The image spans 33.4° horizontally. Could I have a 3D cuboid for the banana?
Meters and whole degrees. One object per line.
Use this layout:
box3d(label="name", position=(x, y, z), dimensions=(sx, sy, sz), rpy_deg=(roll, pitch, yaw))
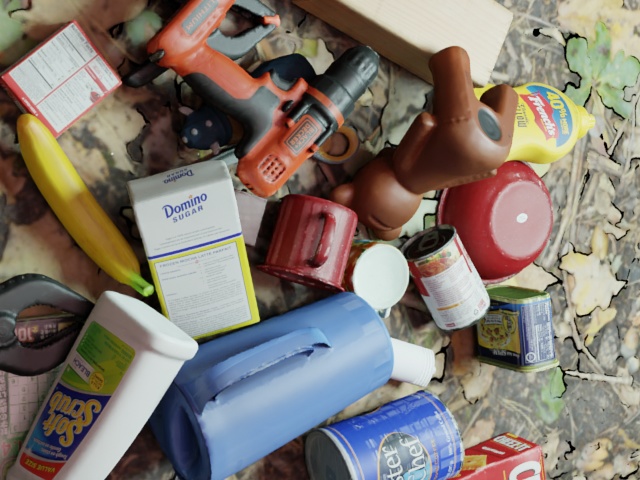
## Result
box3d(label="banana", position=(-0.219, -0.032, 0.981), dimensions=(0.037, 0.070, 0.197), rpy_deg=(-45, 111, -30))

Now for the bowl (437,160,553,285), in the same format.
box3d(label="bowl", position=(0.216, -0.025, 1.232), dimensions=(0.161, 0.055, 0.162), rpy_deg=(-3, 97, -29))

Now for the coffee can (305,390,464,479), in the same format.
box3d(label="coffee can", position=(0.069, 0.232, 1.151), dimensions=(0.140, 0.103, 0.103), rpy_deg=(-16, 103, -27))

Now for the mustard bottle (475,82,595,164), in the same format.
box3d(label="mustard bottle", position=(0.240, -0.134, 1.226), dimensions=(0.191, 0.058, 0.096), rpy_deg=(-5, 70, -30))

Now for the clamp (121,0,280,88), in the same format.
box3d(label="clamp", position=(-0.122, -0.220, 1.031), dimensions=(0.171, 0.039, 0.120), rpy_deg=(-17, 110, -30))

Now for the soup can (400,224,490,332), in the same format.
box3d(label="soup can", position=(0.140, 0.043, 1.190), dimensions=(0.068, 0.069, 0.102), rpy_deg=(-38, 113, -21))

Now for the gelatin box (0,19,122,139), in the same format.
box3d(label="gelatin box", position=(-0.238, -0.147, 0.978), dimensions=(0.089, 0.030, 0.073), rpy_deg=(-44, 113, -18))

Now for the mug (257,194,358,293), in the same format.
box3d(label="mug", position=(-0.007, 0.001, 1.079), dimensions=(0.093, 0.117, 0.081), rpy_deg=(17, 82, -10))

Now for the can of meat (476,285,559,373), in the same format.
box3d(label="can of meat", position=(0.222, 0.100, 1.224), dimensions=(0.057, 0.102, 0.084), rpy_deg=(-11, 99, -28))

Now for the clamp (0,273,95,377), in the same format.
box3d(label="clamp", position=(-0.293, 0.089, 0.954), dimensions=(0.209, 0.036, 0.164), rpy_deg=(4, 96, -30))

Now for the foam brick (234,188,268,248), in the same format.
box3d(label="foam brick", position=(-0.101, -0.028, 1.055), dimensions=(0.078, 0.053, 0.051), rpy_deg=(17, 87, -29))

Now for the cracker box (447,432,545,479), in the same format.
box3d(label="cracker box", position=(0.168, 0.338, 1.237), dimensions=(0.213, 0.072, 0.164), rpy_deg=(-15, 103, -28))

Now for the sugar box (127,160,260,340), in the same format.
box3d(label="sugar box", position=(-0.117, 0.013, 1.006), dimensions=(0.093, 0.048, 0.176), rpy_deg=(-15, 127, -9))

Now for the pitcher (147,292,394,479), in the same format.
box3d(label="pitcher", position=(-0.044, 0.136, 1.053), dimensions=(0.242, 0.149, 0.145), rpy_deg=(-23, 113, -30))

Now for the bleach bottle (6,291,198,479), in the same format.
box3d(label="bleach bottle", position=(-0.212, 0.177, 0.959), dimensions=(0.068, 0.103, 0.251), rpy_deg=(25, 95, -55))

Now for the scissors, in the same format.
box3d(label="scissors", position=(-0.035, -0.090, 1.107), dimensions=(0.201, 0.016, 0.096), rpy_deg=(-40, 112, -20))

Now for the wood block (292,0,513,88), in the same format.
box3d(label="wood block", position=(0.089, -0.243, 1.117), dimensions=(0.205, 0.090, 0.091), rpy_deg=(25, 84, -29))

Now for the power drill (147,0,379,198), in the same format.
box3d(label="power drill", position=(-0.054, -0.162, 1.004), dimensions=(0.187, 0.057, 0.184), rpy_deg=(44, 76, -15))
